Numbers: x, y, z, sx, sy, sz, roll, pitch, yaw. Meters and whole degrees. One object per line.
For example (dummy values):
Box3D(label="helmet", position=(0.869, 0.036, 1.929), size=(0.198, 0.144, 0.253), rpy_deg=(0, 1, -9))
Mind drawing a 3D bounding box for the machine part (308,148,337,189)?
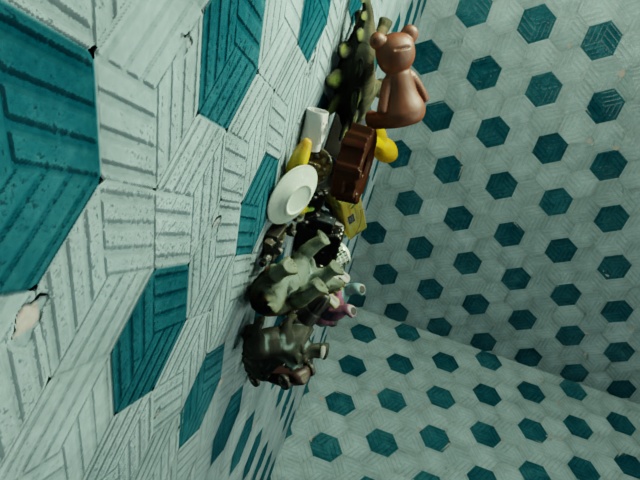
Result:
Box3D(label="machine part", position=(0.006, -0.151, 1.159), size=(0.243, 0.079, 0.079), rpy_deg=(-2, 110, -78))

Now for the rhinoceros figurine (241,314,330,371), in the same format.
Box3D(label="rhinoceros figurine", position=(-0.069, 0.214, 1.114), size=(0.073, 0.190, 0.112), rpy_deg=(-44, -135, 49))

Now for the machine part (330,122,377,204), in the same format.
Box3D(label="machine part", position=(0.075, -0.159, 1.138), size=(0.179, 0.056, 0.179), rpy_deg=(16, 90, -79))

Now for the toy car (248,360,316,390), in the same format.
Box3D(label="toy car", position=(-0.093, 0.325, 1.286), size=(0.089, 0.202, 0.053), rpy_deg=(-23, 94, -39))

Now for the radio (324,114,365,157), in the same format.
Box3D(label="radio", position=(0.061, -0.249, 1.392), size=(0.131, 0.073, 0.229), rpy_deg=(8, 102, -83))

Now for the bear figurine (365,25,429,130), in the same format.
Box3D(label="bear figurine", position=(0.150, -0.333, 1.115), size=(0.132, 0.120, 0.195), rpy_deg=(27, -42, 66))

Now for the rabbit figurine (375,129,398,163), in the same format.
Box3D(label="rabbit figurine", position=(0.143, -0.279, 1.531), size=(0.162, 0.173, 0.122), rpy_deg=(99, 15, -72))

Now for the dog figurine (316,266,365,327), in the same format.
Box3D(label="dog figurine", position=(0.004, 0.166, 1.453), size=(0.219, 0.191, 0.108), rpy_deg=(-28, -145, 48))

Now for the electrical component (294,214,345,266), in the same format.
Box3D(label="electrical component", position=(-0.003, -0.004, 1.344), size=(0.058, 0.115, 0.134), rpy_deg=(-69, 172, -53))

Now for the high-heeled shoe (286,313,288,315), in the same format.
Box3D(label="high-heeled shoe", position=(-0.051, 0.140, 1.618), size=(0.145, 0.086, 0.249), rpy_deg=(39, 49, -52))

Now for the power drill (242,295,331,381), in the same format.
Box3D(label="power drill", position=(-0.083, 0.222, 1.247), size=(0.232, 0.086, 0.207), rpy_deg=(-46, -177, 26))

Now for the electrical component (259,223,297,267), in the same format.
Box3D(label="electrical component", position=(-0.082, 0.003, 1.052), size=(0.102, 0.045, 0.078), rpy_deg=(-55, 160, -64))

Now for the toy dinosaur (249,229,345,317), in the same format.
Box3D(label="toy dinosaur", position=(-0.070, 0.094, 1.076), size=(0.192, 0.131, 0.405), rpy_deg=(-41, 171, 27))

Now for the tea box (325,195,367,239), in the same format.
Box3D(label="tea box", position=(0.070, -0.092, 1.517), size=(0.068, 0.098, 0.169), rpy_deg=(-36, 143, -11))

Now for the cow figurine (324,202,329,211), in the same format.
Box3D(label="cow figurine", position=(0.060, -0.165, 1.609), size=(0.098, 0.068, 0.167), rpy_deg=(-18, 125, -74))

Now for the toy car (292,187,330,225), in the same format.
Box3D(label="toy car", position=(-0.026, -0.083, 1.223), size=(0.202, 0.056, 0.073), rpy_deg=(-37, 148, -74))

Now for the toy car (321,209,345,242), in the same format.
Box3D(label="toy car", position=(0.015, -0.019, 1.484), size=(0.161, 0.103, 0.109), rpy_deg=(-46, 154, -66))

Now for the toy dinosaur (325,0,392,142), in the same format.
Box3D(label="toy dinosaur", position=(0.077, -0.332, 1.199), size=(0.198, 0.105, 0.470), rpy_deg=(-54, 152, -41))
